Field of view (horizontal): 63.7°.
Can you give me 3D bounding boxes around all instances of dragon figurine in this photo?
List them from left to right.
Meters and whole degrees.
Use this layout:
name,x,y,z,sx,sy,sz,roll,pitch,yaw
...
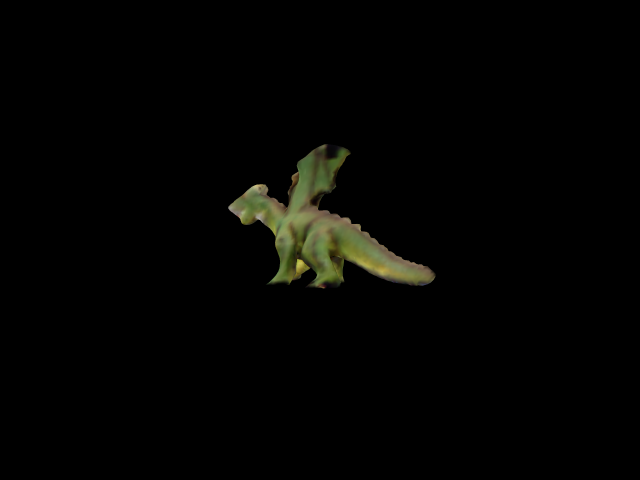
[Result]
name,x,y,z,sx,sy,sz,roll,pitch,yaw
dragon figurine,0.003,-0.043,0.850,0.409,0.244,0.122,-4,-8,36
